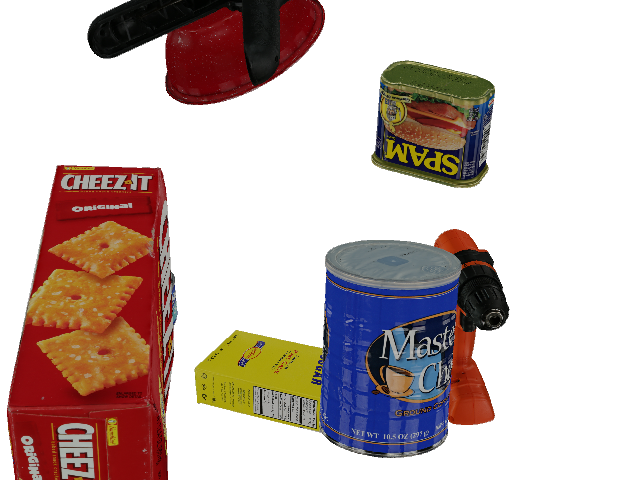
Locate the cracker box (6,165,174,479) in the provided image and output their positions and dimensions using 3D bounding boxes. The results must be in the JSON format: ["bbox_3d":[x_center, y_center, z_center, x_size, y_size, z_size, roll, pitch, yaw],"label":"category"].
[{"bbox_3d":[-0.117,0.080,0.589,0.072,0.164,0.213,0,33,-6],"label":"cracker box"}]

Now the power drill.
[{"bbox_3d":[0.161,0.101,1.150,0.057,0.188,0.184,-2,25,-5],"label":"power drill"}]

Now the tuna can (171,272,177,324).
[{"bbox_3d":[-0.151,0.048,0.801,0.086,0.034,0.086,-2,24,1],"label":"tuna can"}]

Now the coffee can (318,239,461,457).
[{"bbox_3d":[0.052,0.080,0.822,0.103,0.140,0.103,2,17,-1],"label":"coffee can"}]

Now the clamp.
[{"bbox_3d":[-0.039,-0.146,0.618,0.120,0.039,0.171,26,57,27],"label":"clamp"}]

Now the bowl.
[{"bbox_3d":[-0.080,-0.193,0.956,0.162,0.162,0.055,0,-44,35],"label":"bowl"}]

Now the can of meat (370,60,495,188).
[{"bbox_3d":[0.098,-0.102,0.928,0.102,0.084,0.057,17,35,21],"label":"can of meat"}]

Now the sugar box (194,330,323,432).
[{"bbox_3d":[-0.023,0.137,1.027,0.176,0.048,0.093,7,24,21],"label":"sugar box"}]
